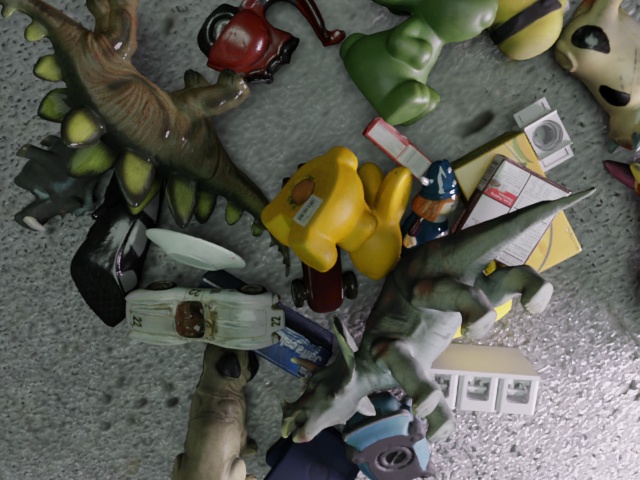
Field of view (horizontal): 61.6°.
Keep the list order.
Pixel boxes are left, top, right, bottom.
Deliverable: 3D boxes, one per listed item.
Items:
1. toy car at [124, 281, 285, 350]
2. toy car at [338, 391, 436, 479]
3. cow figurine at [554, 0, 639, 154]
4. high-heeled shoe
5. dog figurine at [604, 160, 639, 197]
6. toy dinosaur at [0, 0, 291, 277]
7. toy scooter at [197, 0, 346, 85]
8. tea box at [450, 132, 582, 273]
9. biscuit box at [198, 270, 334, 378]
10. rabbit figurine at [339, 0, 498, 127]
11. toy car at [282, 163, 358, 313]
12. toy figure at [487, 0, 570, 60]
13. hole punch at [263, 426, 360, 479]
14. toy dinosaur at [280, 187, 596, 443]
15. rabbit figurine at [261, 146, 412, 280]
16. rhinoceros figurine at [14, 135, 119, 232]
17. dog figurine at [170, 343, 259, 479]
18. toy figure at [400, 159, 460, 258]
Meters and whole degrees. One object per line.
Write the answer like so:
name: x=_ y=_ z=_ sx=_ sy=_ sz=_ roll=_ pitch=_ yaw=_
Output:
toy car: x=-0.144 y=0.095 z=0.672 sx=0.202 sy=0.056 sz=0.073 roll=2 pitch=104 yaw=5
toy car: x=0.092 y=0.263 z=0.737 sx=0.109 sy=0.103 sz=0.161 roll=-24 pitch=125 yaw=8
cow figurine: x=0.362 y=-0.189 z=0.639 sx=0.195 sy=0.085 sz=0.127 roll=38 pitch=95 yaw=-8
high-heeled shoe: x=-0.259 y=-0.001 z=0.733 sx=0.086 sy=0.145 sz=0.248 roll=24 pitch=131 yaw=6
dog figurine: x=0.434 y=-0.010 z=0.666 sx=0.219 sy=0.108 sz=0.191 roll=39 pitch=104 yaw=-1
toy dinosaur: x=-0.179 y=-0.123 z=0.633 sx=0.471 sy=0.105 sz=0.198 roll=35 pitch=75 yaw=-29
toy scooter: x=-0.050 y=-0.256 z=0.650 sx=0.135 sy=0.075 sz=0.184 roll=41 pitch=96 yaw=-8
tea box: x=0.243 y=-0.042 z=0.684 sx=0.098 sy=0.068 sz=0.169 roll=-31 pitch=100 yaw=9
biscuit box: x=-0.079 y=0.115 z=0.735 sx=0.203 sy=0.063 sz=0.059 roll=30 pitch=103 yaw=-4
rabbit figurine: x=0.117 y=-0.237 z=0.626 sx=0.170 sy=0.121 sz=0.159 roll=-39 pitch=77 yaw=24
toy car: x=-0.001 y=-0.002 z=0.711 sx=0.089 sy=0.053 sz=0.202 roll=-9 pitch=101 yaw=-11
toy figure: x=0.209 y=-0.293 z=0.625 sx=0.180 sy=0.082 sz=0.089 roll=44 pitch=101 yaw=-9
hole punch: x=-0.011 y=0.325 z=0.766 sx=0.142 sy=0.092 sz=0.116 roll=41 pitch=97 yaw=-2
toy dinosaur: x=0.118 y=0.081 z=0.616 sx=0.131 sy=0.192 sz=0.404 roll=28 pitch=101 yaw=-46
rabbit figurine: x=0.039 y=-0.024 z=0.649 sx=0.173 sy=0.122 sz=0.162 roll=40 pitch=78 yaw=-33
rhinoceros figurine: x=-0.327 y=-0.089 z=0.703 sx=0.190 sy=0.073 sz=0.112 roll=-38 pitch=109 yaw=8
dog figurine: x=-0.139 y=0.238 z=0.714 sx=0.121 sy=0.172 sz=0.190 roll=1 pitch=110 yaw=-8
toy figure: x=0.138 y=-0.032 z=0.666 sx=0.058 sy=0.064 sz=0.154 roll=19 pitch=136 yaw=7
